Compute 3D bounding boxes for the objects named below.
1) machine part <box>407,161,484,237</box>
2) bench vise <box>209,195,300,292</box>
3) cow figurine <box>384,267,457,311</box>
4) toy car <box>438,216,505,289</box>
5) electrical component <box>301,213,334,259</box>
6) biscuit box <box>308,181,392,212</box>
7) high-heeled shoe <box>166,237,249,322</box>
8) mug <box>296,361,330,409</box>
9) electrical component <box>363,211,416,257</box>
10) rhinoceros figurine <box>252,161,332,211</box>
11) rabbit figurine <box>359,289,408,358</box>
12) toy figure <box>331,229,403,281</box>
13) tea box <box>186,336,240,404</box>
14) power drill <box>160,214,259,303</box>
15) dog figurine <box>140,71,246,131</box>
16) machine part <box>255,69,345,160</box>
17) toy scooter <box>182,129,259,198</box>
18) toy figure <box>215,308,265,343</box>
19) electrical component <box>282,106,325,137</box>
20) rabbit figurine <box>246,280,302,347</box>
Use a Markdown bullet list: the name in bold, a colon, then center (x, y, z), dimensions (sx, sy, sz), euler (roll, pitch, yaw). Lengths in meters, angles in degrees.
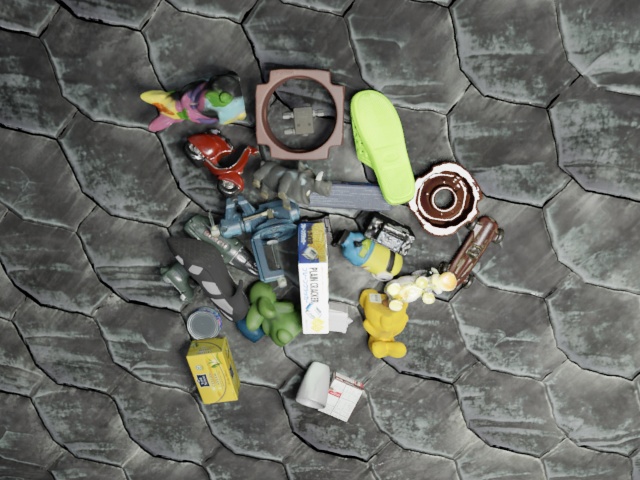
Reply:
- **machine part**: center (0.294, -0.100, 1.281), dimensions (0.179, 0.056, 0.179), euler (1, 104, 2)
- **bench vise**: center (-0.141, 0.003, 1.272), dimensions (0.224, 0.129, 0.240), euler (-11, 72, -19)
- **cow figurine**: center (0.239, 0.111, 1.285), dimensions (0.167, 0.098, 0.068), euler (-14, 99, 3)
- **toy car**: center (0.368, 0.034, 1.317), dimensions (0.089, 0.053, 0.202), euler (28, 104, -8)
- **electrical component**: center (-0.003, -0.004, 1.327), dimensions (0.075, 0.048, 0.119), euler (-6, 104, 5)
- **biscuit box**: center (0.074, -0.106, 1.288), dimensions (0.203, 0.059, 0.062), euler (4, 104, 2)
- **high-heeled shoe**: center (-0.273, 0.096, 1.298), dimensions (0.249, 0.086, 0.145), euler (32, 133, 13)
- **mug**: center (-0.011, 0.381, 1.412), dimensions (0.081, 0.109, 0.107), euler (15, 63, 6)
- **electrical component**: center (0.161, -0.017, 1.270), dimensions (0.115, 0.134, 0.058), euler (25, 105, -2)
- **rhinoceros figurine**: center (-0.064, -0.130, 1.235), dimensions (0.191, 0.073, 0.112), euler (19, 68, 26)
- **rabbit figurine**: center (0.166, 0.228, 1.343), dimensions (0.122, 0.162, 0.173), euler (0, 124, -10)
- **toy figure**: center (0.119, 0.032, 1.301), dimensions (0.180, 0.082, 0.089), euler (34, 103, -16)
- **tea box**: center (-0.276, 0.342, 1.409), dimensions (0.098, 0.068, 0.169), euler (-10, 119, 6)
- **power drill**: center (-0.280, 0.064, 1.345), dimensions (0.207, 0.086, 0.232), euler (-41, 98, 16)
- **dog figurine**: center (-0.283, -0.302, 1.198), dimensions (0.219, 0.192, 0.108), euler (-15, 112, -9)
- **machine part**: center (-0.045, -0.287, 1.231), dimensions (0.202, 0.087, 0.200), euler (2, 105, 4)
- **toy scooter**: center (-0.225, -0.198, 1.268), dimensions (0.135, 0.075, 0.184), euler (-43, 84, -11)
- **toy figure**: center (-0.208, 0.199, 1.390), dimensions (0.064, 0.058, 0.154), euler (-42, 95, 6)
- **electrical component**: center (-0.035, -0.260, 1.182), dimensions (0.094, 0.021, 0.063), euler (-5, 106, 4)
- **rabbit figurine**: center (-0.125, 0.183, 1.346), dimensions (0.121, 0.159, 0.170), euler (-42, 84, 23)
